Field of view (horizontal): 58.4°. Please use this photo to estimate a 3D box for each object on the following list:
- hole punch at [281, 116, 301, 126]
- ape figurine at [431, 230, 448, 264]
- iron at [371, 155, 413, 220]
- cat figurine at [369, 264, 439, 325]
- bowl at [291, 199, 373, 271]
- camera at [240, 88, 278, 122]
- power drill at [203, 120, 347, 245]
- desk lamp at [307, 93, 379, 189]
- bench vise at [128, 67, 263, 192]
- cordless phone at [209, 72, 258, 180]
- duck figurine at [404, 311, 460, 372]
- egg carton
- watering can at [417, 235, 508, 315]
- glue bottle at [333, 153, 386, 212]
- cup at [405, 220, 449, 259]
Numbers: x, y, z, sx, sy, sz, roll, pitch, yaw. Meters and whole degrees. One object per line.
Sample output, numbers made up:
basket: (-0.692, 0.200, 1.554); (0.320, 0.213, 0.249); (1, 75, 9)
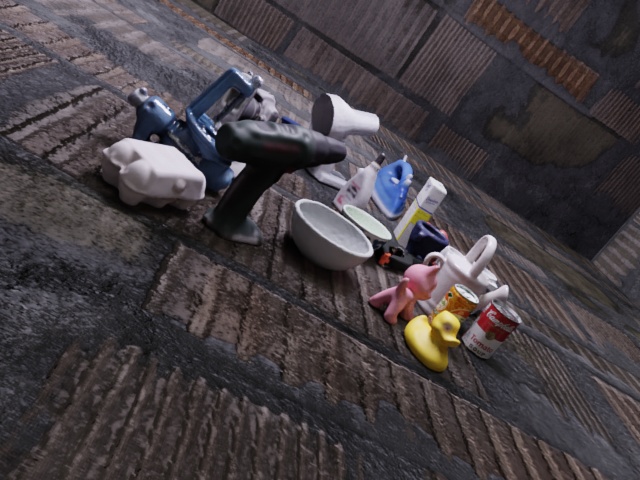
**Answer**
hole punch: (-0.066, -0.270, 1.524); (0.108, 0.091, 0.101); (39, 20, 13)
ape figurine: (0.282, 0.016, 1.419); (0.076, 0.092, 0.078); (42, 21, 20)
iron: (0.226, -0.160, 1.666); (0.119, 0.141, 0.258); (30, 20, -13)
cat figurine: (0.164, 0.085, 1.028); (0.067, 0.117, 0.128); (44, 21, 25)
bowl: (0.009, 0.004, 1.031); (0.168, 0.074, 0.167); (31, 20, -12)
camera: (-0.194, -0.365, 1.524); (0.143, 0.100, 0.137); (43, 21, 23)
power drill: (-0.084, -0.096, 0.912); (0.230, 0.208, 0.075); (12, 29, -47)
desk lamp: (0.046, -0.256, 1.490); (0.204, 0.213, 0.117); (18, 25, -40)
bench vise: (-0.203, -0.205, 0.955); (0.208, 0.219, 0.121); (20, 24, -36)
cordless phone: (-0.154, -0.218, 1.118); (0.147, 0.185, 0.094); (35, 19, 2)
duck figurine: (0.195, 0.156, 0.960); (0.078, 0.086, 0.104); (22, 23, -32)
egg carton: (-0.246, -0.096, 0.857); (0.107, 0.069, 0.151); (44, 21, 24)
watering can: (0.294, 0.076, 1.145); (0.173, 0.194, 0.100); (26, 21, -22)
glue bottle: (0.101, -0.133, 1.353); (0.037, 0.173, 0.078); (10, 31, -50)
cup: (0.236, 0.015, 1.342); (0.091, 0.095, 0.118); (43, 21, 22)
